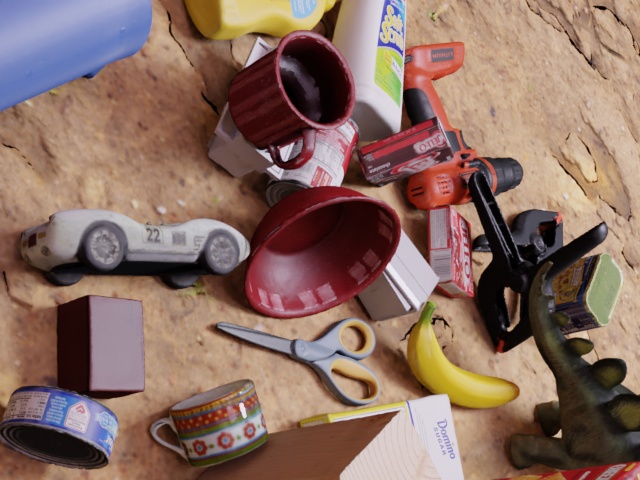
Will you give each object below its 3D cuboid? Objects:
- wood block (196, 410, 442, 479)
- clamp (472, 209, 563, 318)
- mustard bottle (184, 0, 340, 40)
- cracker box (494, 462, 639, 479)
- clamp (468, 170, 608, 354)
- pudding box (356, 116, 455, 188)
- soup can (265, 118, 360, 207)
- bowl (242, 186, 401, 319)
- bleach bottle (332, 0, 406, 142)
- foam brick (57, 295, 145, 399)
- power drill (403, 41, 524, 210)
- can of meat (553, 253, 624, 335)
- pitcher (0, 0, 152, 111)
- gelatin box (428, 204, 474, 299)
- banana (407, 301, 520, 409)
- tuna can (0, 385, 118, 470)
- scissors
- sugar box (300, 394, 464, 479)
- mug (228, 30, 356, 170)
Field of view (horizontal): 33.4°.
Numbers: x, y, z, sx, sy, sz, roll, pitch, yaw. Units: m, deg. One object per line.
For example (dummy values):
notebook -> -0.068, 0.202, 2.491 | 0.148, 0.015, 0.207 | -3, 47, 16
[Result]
wood block -> -0.008, 0.211, 0.868 | 0.090, 0.207, 0.090 | -36, 101, -43
clamp -> 0.255, 0.023, 1.285 | 0.171, 0.039, 0.120 | -30, 97, -43
mustard bottle -> -0.049, -0.254, 1.089 | 0.191, 0.058, 0.096 | -11, 77, -43
cracker box -> 0.237, 0.316, 1.049 | 0.071, 0.214, 0.164 | -20, 90, -44
clamp -> 0.215, 0.030, 1.185 | 0.165, 0.210, 0.036 | 33, 40, 27
pudding box -> 0.090, -0.090, 1.107 | 0.113, 0.090, 0.039 | -5, 74, -81
soup can -> -0.007, -0.075, 1.061 | 0.068, 0.069, 0.102 | 39, 54, -26
bowl -> -0.007, 0.001, 1.002 | 0.161, 0.162, 0.055 | 9, 39, -40
bleach bottle -> 0.055, -0.239, 1.158 | 0.102, 0.068, 0.251 | 37, 54, -53
foam brick -> -0.177, 0.088, 0.864 | 0.052, 0.051, 0.078 | 10, 69, -41
power drill -> 0.155, -0.133, 1.233 | 0.184, 0.057, 0.187 | -13, 85, -43
can of meat -> 0.310, 0.067, 1.289 | 0.057, 0.084, 0.102 | 48, 50, -20
pitcher -> -0.258, -0.170, 0.819 | 0.242, 0.145, 0.149 | -38, 104, -39
gelatin box -> 0.145, 0.013, 1.178 | 0.073, 0.030, 0.089 | 33, 53, -59
banana -> 0.144, 0.140, 1.130 | 0.197, 0.070, 0.037 | 43, 14, -40
tuna can -> -0.197, 0.142, 0.805 | 0.086, 0.086, 0.033 | 32, 54, -30
scissors -> -0.011, 0.093, 1.038 | 0.201, 0.016, 0.096 | 37, 53, -28
sugar box -> 0.064, 0.208, 1.047 | 0.175, 0.048, 0.093 | 1, 76, -46
mug -> -0.028, -0.119, 0.957 | 0.093, 0.082, 0.117 | 5, 72, -41
